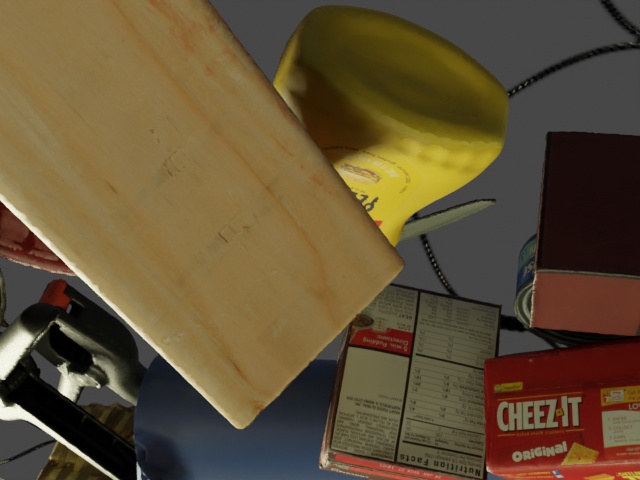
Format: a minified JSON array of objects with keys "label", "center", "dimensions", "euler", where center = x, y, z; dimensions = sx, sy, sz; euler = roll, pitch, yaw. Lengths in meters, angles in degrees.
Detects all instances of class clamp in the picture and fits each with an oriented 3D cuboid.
[{"label":"clamp","center":[-0.166,0.087,0.756],"dimensions":[0.120,0.039,0.171],"euler":[-3,138,23]},{"label":"clamp","center":[-0.206,0.102,0.736],"dimensions":[0.210,0.036,0.164],"euler":[2,130,42]}]

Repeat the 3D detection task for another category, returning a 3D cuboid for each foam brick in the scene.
[{"label":"foam brick","center":[0.124,-0.004,0.483],"dimensions":[0.051,0.078,0.053],"euler":[4,147,12]}]

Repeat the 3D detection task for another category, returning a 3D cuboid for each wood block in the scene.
[{"label":"wood block","center":[-0.073,-0.041,0.364],"dimensions":[0.206,0.090,0.091],"euler":[51,169,-34]}]

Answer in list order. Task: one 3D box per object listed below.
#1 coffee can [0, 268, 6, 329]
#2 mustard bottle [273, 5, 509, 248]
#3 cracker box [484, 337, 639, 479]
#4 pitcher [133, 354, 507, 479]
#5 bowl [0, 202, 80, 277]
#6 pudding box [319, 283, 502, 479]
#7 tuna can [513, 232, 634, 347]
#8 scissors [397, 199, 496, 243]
[{"label":"coffee can","center":[-0.276,0.048,0.664],"dimensions":[0.102,0.102,0.141],"euler":[33,142,-32]},{"label":"mustard bottle","center":[0.000,-0.026,0.503],"dimensions":[0.096,0.058,0.192],"euler":[20,148,-16]},{"label":"cracker box","center":[0.213,0.111,0.609],"dimensions":[0.164,0.072,0.213],"euler":[-12,156,32]},{"label":"pitcher","center":[0.011,0.136,0.696],"dimensions":[0.243,0.149,0.145],"euler":[-1,140,10]},{"label":"bowl","center":[-0.127,-0.044,0.516],"dimensions":[0.162,0.055,0.162],"euler":[8,149,5]},{"label":"pudding box","center":[0.054,0.083,0.609],"dimensions":[0.090,0.113,0.039],"euler":[12,152,-1]},{"label":"tuna can","center":[0.146,0.024,0.562],"dimensions":[0.086,0.033,0.086],"euler":[8,149,5]},{"label":"scissors","center":[-0.004,0.001,0.588],"dimensions":[0.096,0.016,0.202],"euler":[25,146,-22]}]
